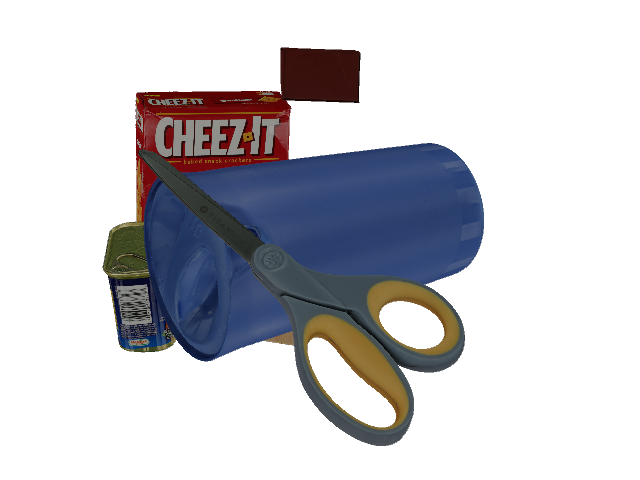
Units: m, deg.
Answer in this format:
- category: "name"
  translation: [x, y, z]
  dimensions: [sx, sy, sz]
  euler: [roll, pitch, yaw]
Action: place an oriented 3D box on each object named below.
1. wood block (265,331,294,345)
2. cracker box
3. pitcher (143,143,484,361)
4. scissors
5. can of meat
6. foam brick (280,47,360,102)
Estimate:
- category: "wood block"
  translation: [-0.056, 0.031, 1.493]
  dimensions: [0.090, 0.206, 0.090]
  euler: [8, 22, 6]
- category: "cracker box"
  translation: [-0.122, -0.055, 1.192]
  dimensions: [0.164, 0.214, 0.072]
  euler: [-3, 24, -17]
- category: "pitcher"
  translation: [-0.005, -0.001, 0.807]
  dimensions: [0.242, 0.145, 0.149]
  euler: [-13, 39, -31]
- category: "scissors"
  translation: [-0.004, 0.011, 0.541]
  dimensions: [0.096, 0.202, 0.016]
  euler: [-24, -26, -23]
- category: "can of meat"
  translation: [-0.161, 0.042, 0.970]
  dimensions: [0.057, 0.084, 0.102]
  euler: [-5, 27, -4]
- category: "foam brick"
  translation: [-0.001, -0.165, 1.068]
  dimensions: [0.078, 0.051, 0.053]
  euler: [1, 12, -4]
